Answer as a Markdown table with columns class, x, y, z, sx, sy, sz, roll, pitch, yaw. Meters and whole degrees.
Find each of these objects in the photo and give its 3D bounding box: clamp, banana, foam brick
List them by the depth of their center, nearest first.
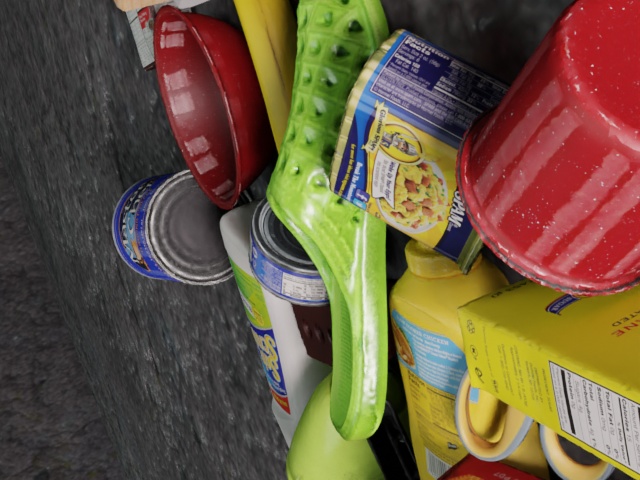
| class | x | y | z | sx | sy | sz | roll | pitch | yaw |
| --- | --- | --- | --- | --- | --- | --- | --- | --- | --- |
| clamp | 0.068 | 0.180 | 0.701 | 0.171 | 0.039 | 0.120 | 57 | -160 | -48 |
| banana | -0.028 | -0.120 | 0.731 | 0.069 | 0.037 | 0.198 | -132 | 25 | -82 |
| foam brick | 0.021 | 0.056 | 0.747 | 0.078 | 0.051 | 0.053 | 9 | 118 | 67 |

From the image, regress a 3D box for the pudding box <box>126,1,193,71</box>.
| class | x | y | z | sx | sy | sz | roll | pitch | yaw |
| --- | --- | --- | --- | --- | --- | --- | --- | --- | --- |
| pudding box | -0.145 | -0.210 | 0.930 | 0.090 | 0.039 | 0.113 | 5 | 112 | 69 |

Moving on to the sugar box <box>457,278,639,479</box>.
| class | x | y | z | sx | sy | sz | roll | pitch | yaw |
| --- | --- | --- | --- | --- | --- | --- | --- | --- | --- |
| sugar box | 0.137 | 0.048 | 0.391 | 0.176 | 0.093 | 0.048 | 20 | 128 | 63 |

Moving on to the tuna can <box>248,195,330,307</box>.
| class | x | y | z | sx | sy | sz | roll | pitch | yaw |
| --- | --- | --- | --- | --- | --- | --- | --- | --- | --- |
| tuna can | -0.005 | 0.001 | 0.710 | 0.086 | 0.086 | 0.034 | 55 | 153 | 34 |

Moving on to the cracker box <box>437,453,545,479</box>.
| class | x | y | z | sx | sy | sz | roll | pitch | yaw |
| --- | --- | --- | --- | --- | --- | --- | --- | --- | --- |
| cracker box | 0.136 | 0.232 | 0.546 | 0.164 | 0.072 | 0.214 | 14 | 124 | 42 |

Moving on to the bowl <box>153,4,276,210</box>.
| class | x | y | z | sx | sy | sz | roll | pitch | yaw |
| --- | --- | --- | --- | --- | --- | --- | --- | --- | --- |
| bowl | -0.074 | -0.108 | 0.822 | 0.162 | 0.055 | 0.162 | 52 | 153 | 39 |

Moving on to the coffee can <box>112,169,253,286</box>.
| class | x | y | z | sx | sy | sz | roll | pitch | yaw |
| --- | --- | --- | --- | --- | --- | --- | --- | --- | --- |
| coffee can | -0.126 | -0.012 | 0.978 | 0.140 | 0.102 | 0.103 | 1 | 110 | 68 |

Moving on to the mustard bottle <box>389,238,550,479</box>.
| class | x | y | z | sx | sy | sz | roll | pitch | yaw |
| --- | --- | --- | --- | --- | --- | --- | --- | --- | --- |
| mustard bottle | 0.080 | 0.069 | 0.601 | 0.096 | 0.058 | 0.191 | 27 | 135 | 58 |

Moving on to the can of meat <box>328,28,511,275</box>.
| class | x | y | z | sx | sy | sz | roll | pitch | yaw |
| --- | --- | --- | --- | --- | --- | --- | --- | --- | --- |
| can of meat | 0.055 | -0.042 | 0.510 | 0.084 | 0.057 | 0.102 | 29 | 148 | 9 |

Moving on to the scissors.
| class | x | y | z | sx | sy | sz | roll | pitch | yaw |
| --- | --- | --- | --- | --- | --- | --- | --- | --- | --- |
| scissors | 0.123 | 0.039 | 0.501 | 0.096 | 0.016 | 0.202 | 34 | 126 | 20 |

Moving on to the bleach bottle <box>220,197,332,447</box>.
| class | x | y | z | sx | sy | sz | roll | pitch | yaw |
| --- | --- | --- | --- | --- | --- | --- | --- | --- | --- |
| bleach bottle | -0.015 | 0.094 | 0.862 | 0.103 | 0.068 | 0.251 | 40 | 147 | 54 |

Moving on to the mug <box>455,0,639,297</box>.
| class | x | y | z | sx | sy | sz | roll | pitch | yaw |
| --- | --- | --- | --- | --- | --- | --- | --- | --- | --- |
| mug | 0.115 | -0.030 | 0.389 | 0.117 | 0.093 | 0.082 | 47 | 149 | 13 |

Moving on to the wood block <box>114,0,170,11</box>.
| class | x | y | z | sx | sy | sz | roll | pitch | yaw |
| --- | --- | --- | --- | --- | --- | --- | --- | --- | --- |
| wood block | -0.117 | -0.272 | 0.729 | 0.091 | 0.090 | 0.206 | 58 | 157 | 31 |
